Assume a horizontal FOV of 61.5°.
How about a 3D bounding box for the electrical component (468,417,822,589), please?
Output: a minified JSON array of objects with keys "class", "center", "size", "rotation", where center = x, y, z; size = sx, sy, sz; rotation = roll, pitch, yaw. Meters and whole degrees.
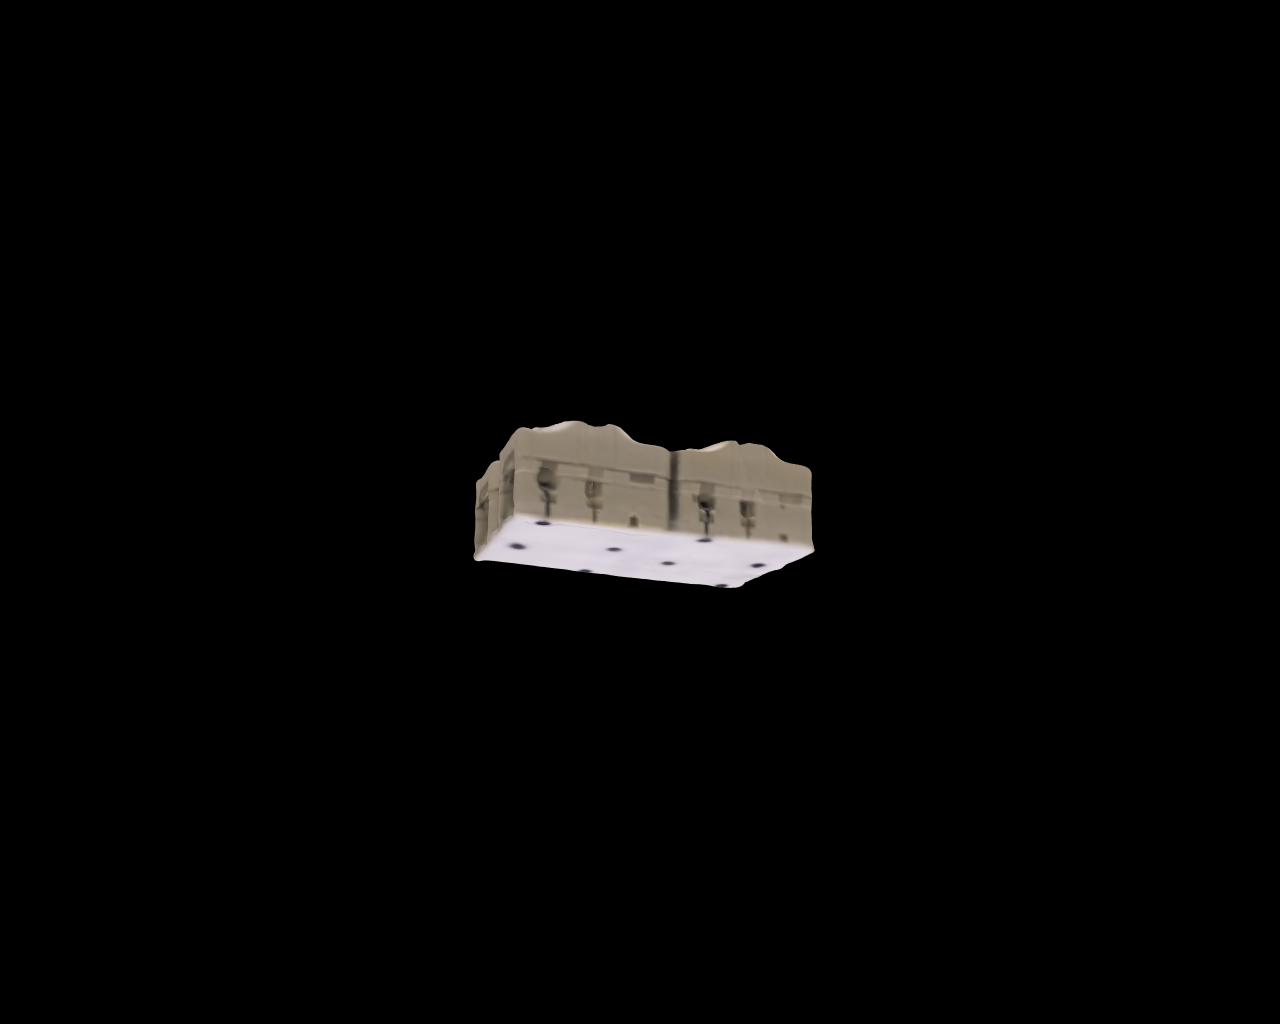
[{"class":"electrical component","center":[0.001,-0.003,0.650],"size":[0.186,0.060,0.105],"rotation":[7,-19,-20]}]
